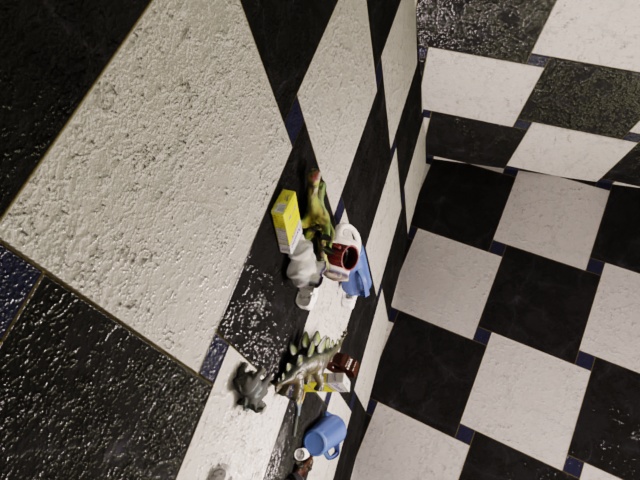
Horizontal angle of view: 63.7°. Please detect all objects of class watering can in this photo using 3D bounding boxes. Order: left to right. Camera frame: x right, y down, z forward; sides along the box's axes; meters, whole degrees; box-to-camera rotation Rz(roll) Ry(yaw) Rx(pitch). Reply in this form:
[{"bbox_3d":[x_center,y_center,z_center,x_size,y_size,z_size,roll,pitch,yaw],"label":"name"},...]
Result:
[{"bbox_3d":[0.057,0.035,1.917,0.344,0.104,0.226,28,75,-56],"label":"watering can"}]

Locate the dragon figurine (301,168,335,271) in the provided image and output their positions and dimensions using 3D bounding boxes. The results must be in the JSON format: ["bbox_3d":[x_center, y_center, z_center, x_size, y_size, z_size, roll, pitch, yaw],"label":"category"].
[{"bbox_3d":[0.005,-0.085,1.681,0.402,0.122,0.248,76,22,-60],"label":"dragon figurine"}]

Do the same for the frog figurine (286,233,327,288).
[{"bbox_3d":[-0.061,0.064,1.591,0.157,0.122,0.140,49,53,-21],"label":"frog figurine"}]
